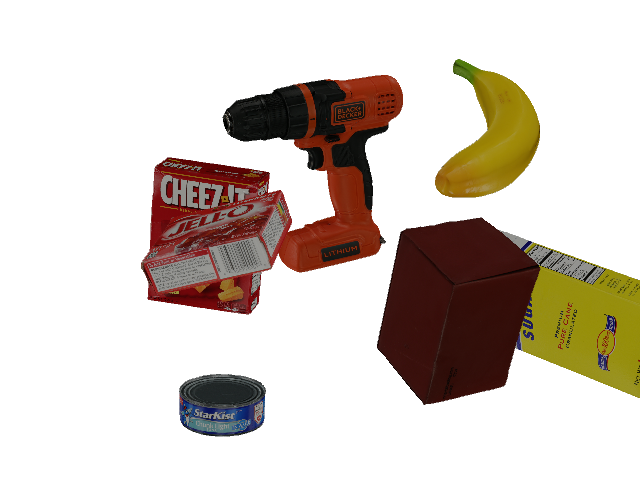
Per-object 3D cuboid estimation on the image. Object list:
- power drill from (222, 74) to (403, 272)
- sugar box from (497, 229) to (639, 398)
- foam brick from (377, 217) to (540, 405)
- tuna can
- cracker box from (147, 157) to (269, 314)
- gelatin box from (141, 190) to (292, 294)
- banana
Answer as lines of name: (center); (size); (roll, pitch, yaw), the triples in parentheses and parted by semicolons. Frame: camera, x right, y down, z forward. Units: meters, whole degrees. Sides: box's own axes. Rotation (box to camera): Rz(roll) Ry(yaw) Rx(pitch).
power drill: (-0.005, -0.065, 1.052); (0.184, 0.188, 0.057); (-12, 29, -21)
sugar box: (0.211, 0.061, 0.929); (0.176, 0.093, 0.048); (19, 34, 26)
foam brick: (0.068, 0.035, 0.543); (0.052, 0.078, 0.051); (-8, 37, -26)
tuna can: (-0.097, 0.163, 1.059); (0.086, 0.034, 0.086); (2, 13, -1)
cracker box: (-0.170, -0.005, 1.607); (0.164, 0.214, 0.072); (9, 19, 9)
gelatin box: (-0.070, 0.000, 0.733); (0.089, 0.030, 0.073); (-13, 23, 17)
banana: (0.121, -0.075, 0.758); (0.069, 0.037, 0.197); (8, 31, 6)
